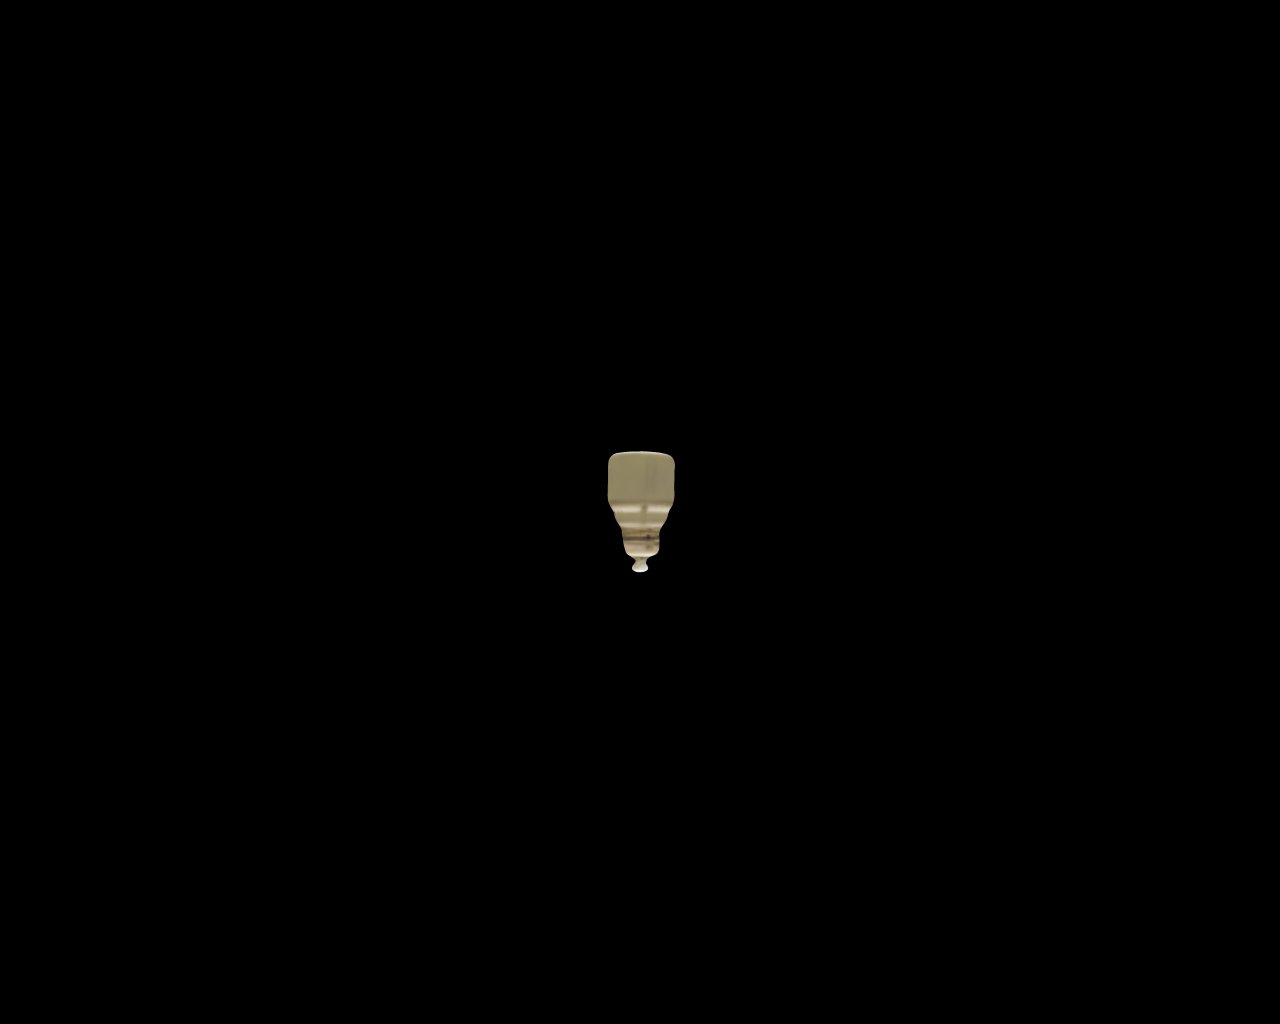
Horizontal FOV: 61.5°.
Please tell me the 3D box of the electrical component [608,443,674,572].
[{"bbox_3d":[0.001,-0.003,0.650,0.040,0.078,0.040,0,-2,0],"label":"electrical component"}]
